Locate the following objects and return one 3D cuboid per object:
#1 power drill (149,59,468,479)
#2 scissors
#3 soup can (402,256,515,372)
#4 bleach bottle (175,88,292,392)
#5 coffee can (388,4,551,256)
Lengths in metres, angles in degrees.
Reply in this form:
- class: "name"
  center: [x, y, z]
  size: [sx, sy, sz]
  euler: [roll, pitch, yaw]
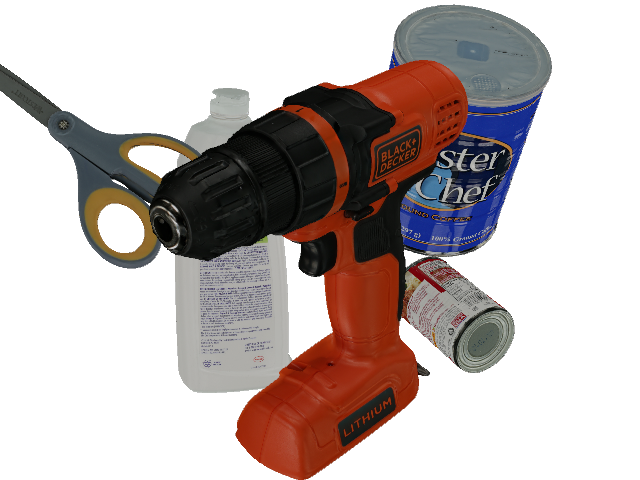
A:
- class: "power drill"
  center: [-0.002, 0.020, 0.506]
  size: [0.057, 0.188, 0.184]
  euler: [29, 40, 34]
- class: "scissors"
  center: [-0.161, -0.051, 0.664]
  size: [0.202, 0.096, 0.016]
  euler: [22, -15, 7]
- class: "soup can"
  center: [0.121, 0.067, 0.978]
  size: [0.068, 0.068, 0.102]
  euler: [0, 26, -33]
- class: "bleach bottle"
  center: [-0.069, 0.000, 0.886]
  size: [0.102, 0.251, 0.068]
  euler: [-4, 21, -18]
- class: "coffee can"
  center: [0.088, -0.073, 0.729]
  size: [0.102, 0.103, 0.140]
  euler: [0, -44, -11]
